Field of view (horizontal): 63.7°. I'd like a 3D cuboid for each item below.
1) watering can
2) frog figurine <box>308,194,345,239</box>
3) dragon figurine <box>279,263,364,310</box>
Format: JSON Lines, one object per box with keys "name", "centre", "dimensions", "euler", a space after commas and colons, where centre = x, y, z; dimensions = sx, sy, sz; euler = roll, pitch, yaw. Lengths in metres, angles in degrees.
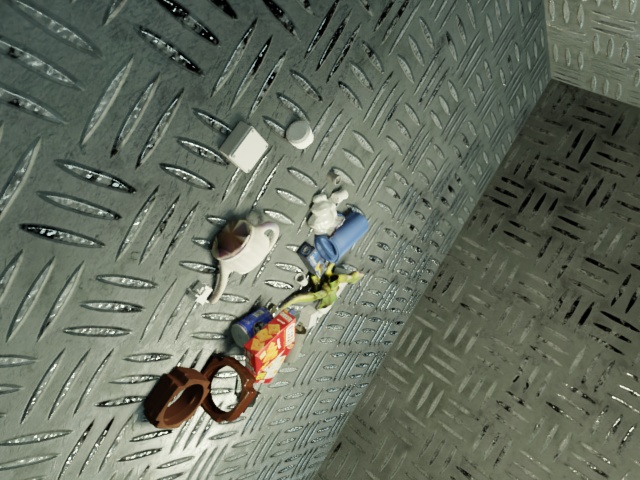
{"name": "watering can", "centre": [-0.275, 0.061, 1.676], "dimensions": [0.348, 0.105, 0.221], "euler": [-47, 150, -3]}
{"name": "frog figurine", "centre": [0.006, -0.100, 1.994], "dimensions": [0.138, 0.123, 0.157], "euler": [-42, 112, -11]}
{"name": "dragon figurine", "centre": [0.015, 0.236, 2.270], "dimensions": [0.413, 0.124, 0.237], "euler": [-32, 139, -12]}
